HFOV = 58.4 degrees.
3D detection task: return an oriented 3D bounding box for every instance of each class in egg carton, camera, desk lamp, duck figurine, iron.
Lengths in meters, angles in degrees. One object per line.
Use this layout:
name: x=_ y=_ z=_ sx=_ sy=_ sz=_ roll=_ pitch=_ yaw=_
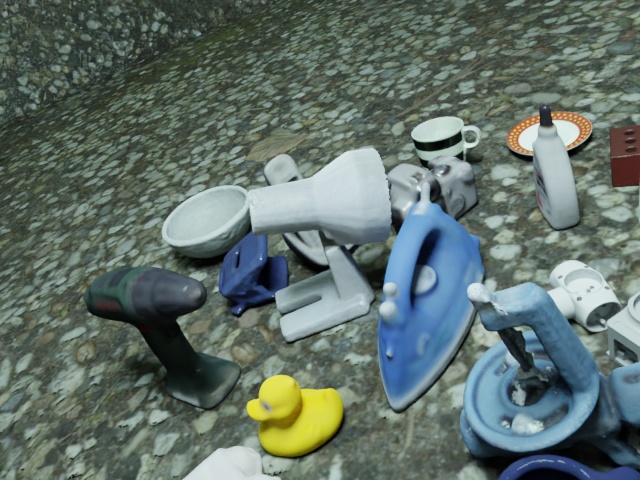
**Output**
egg carton: x=-0.104 y=0.280 z=0.564 sx=0.150 sy=0.069 sz=0.107 roll=-38 pitch=37 yaw=-20
camera: x=0.143 y=-0.078 z=0.872 sx=0.143 sy=0.101 sz=0.136 roll=-36 pitch=36 yaw=-17
desk lamp: x=0.007 y=0.003 z=0.743 sx=0.203 sy=0.214 sz=0.117 roll=-22 pitch=35 yaw=2
duck figurine: x=-0.031 y=0.184 z=0.635 sx=0.104 sy=0.086 sz=0.077 roll=-21 pitch=35 yaw=4
iron: x=0.112 y=0.055 z=0.677 sx=0.118 sy=0.142 sz=0.258 roll=-1 pitch=41 yaw=29

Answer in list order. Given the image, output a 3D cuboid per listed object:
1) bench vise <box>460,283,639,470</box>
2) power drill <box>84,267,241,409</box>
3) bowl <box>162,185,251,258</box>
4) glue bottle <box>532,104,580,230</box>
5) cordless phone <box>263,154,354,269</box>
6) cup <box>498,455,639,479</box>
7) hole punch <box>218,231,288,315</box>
bench vise: x=0.210 y=0.103 z=0.487 sx=0.207 sy=0.220 sz=0.121 roll=-20 pitch=35 yaw=5
power drill: x=-0.185 y=0.113 z=0.711 sx=0.228 sy=0.209 sz=0.076 roll=6 pitch=44 yaw=35
bowl: x=-0.187 y=-0.020 z=1.009 sx=0.167 sy=0.075 sz=0.167 roll=-15 pitch=35 yaw=12
glue bottle: x=0.301 y=-0.100 z=0.746 sx=0.037 sy=0.173 sz=0.078 roll=-19 pitch=35 yaw=6
cordless phone: x=-0.004 y=-0.064 z=0.863 sx=0.093 sy=0.185 sz=0.148 roll=15 pitch=50 yaw=42
cup: x=0.195 y=0.224 z=0.444 sx=0.118 sy=0.095 sz=0.091 roll=-25 pitch=35 yaw=-3
hole punch: x=-0.109 y=0.041 z=0.866 sx=0.101 sy=0.091 sz=0.108 roll=-18 pitch=35 yaw=7
